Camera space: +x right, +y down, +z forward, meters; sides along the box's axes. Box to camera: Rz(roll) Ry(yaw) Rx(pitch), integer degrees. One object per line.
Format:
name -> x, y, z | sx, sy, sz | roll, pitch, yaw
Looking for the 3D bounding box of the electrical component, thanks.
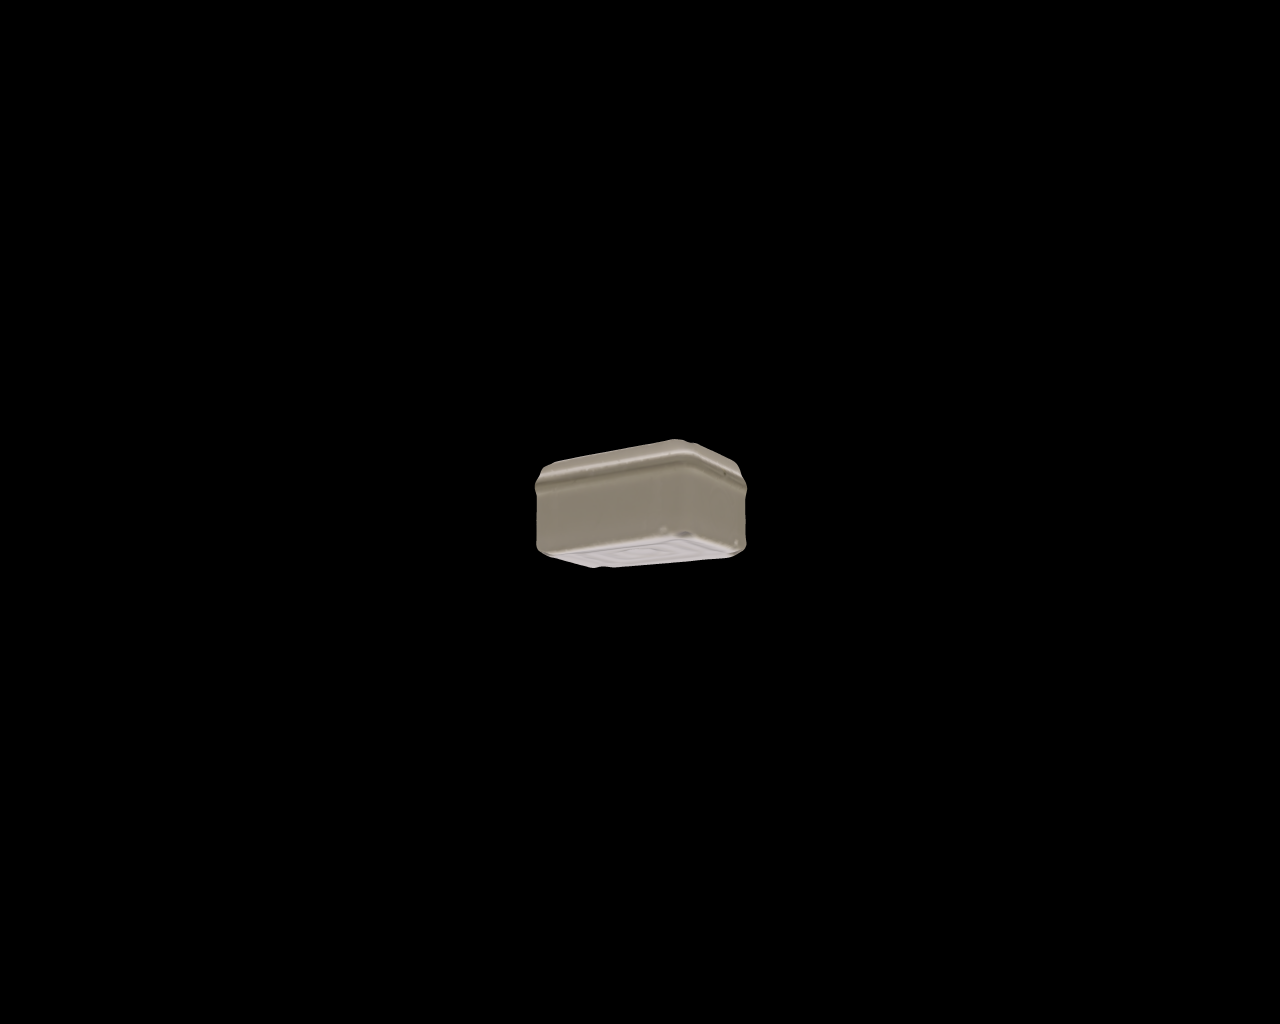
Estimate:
electrical component -> 0.001, -0.003, 0.650 | 0.113, 0.057, 0.078 | -7, -14, 30
